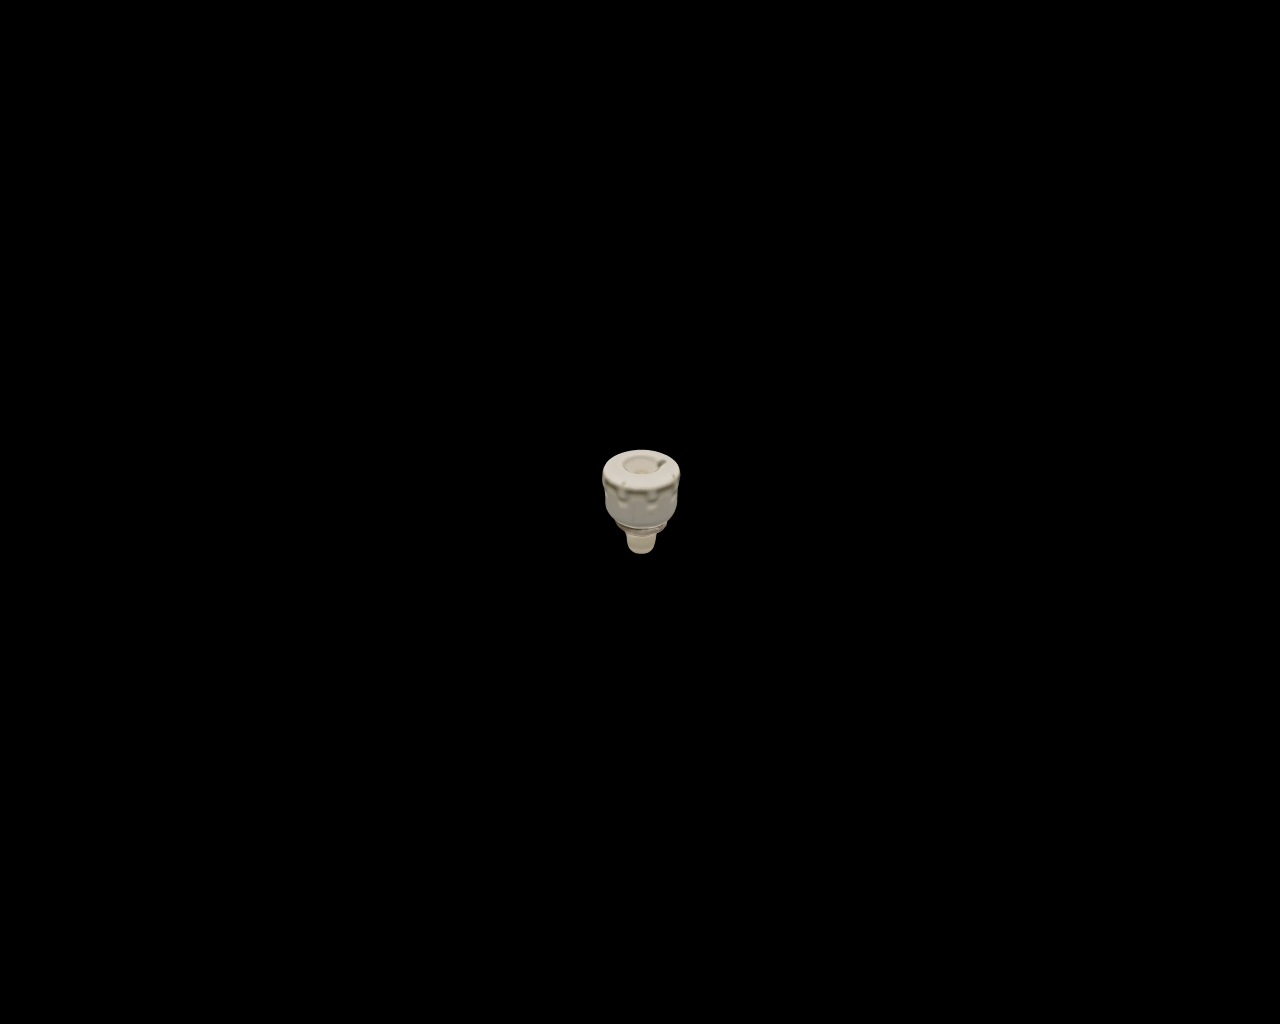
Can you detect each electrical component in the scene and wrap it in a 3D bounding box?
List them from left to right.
[{"bbox_3d":[0.001,-0.003,0.650,0.048,0.062,0.048,0,31,0],"label":"electrical component"}]
